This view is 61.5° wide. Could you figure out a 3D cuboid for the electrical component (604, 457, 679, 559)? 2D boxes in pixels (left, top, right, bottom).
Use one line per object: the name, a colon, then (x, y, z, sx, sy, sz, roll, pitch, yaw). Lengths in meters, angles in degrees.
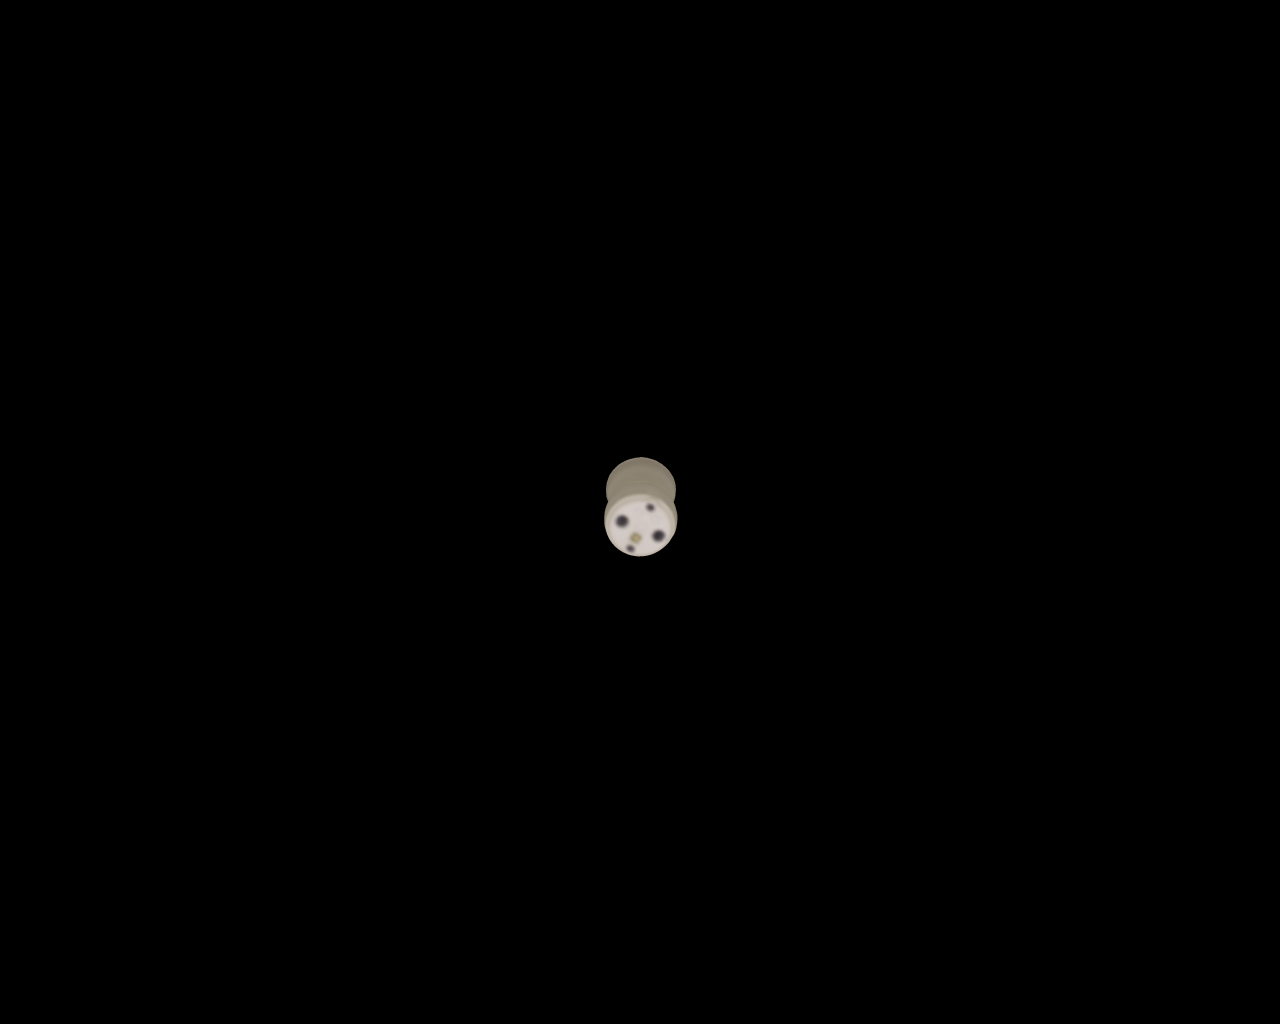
electrical component: (0.001, -0.003, 0.650, 0.045, 0.044, 0.055, 0, 27, 0)
